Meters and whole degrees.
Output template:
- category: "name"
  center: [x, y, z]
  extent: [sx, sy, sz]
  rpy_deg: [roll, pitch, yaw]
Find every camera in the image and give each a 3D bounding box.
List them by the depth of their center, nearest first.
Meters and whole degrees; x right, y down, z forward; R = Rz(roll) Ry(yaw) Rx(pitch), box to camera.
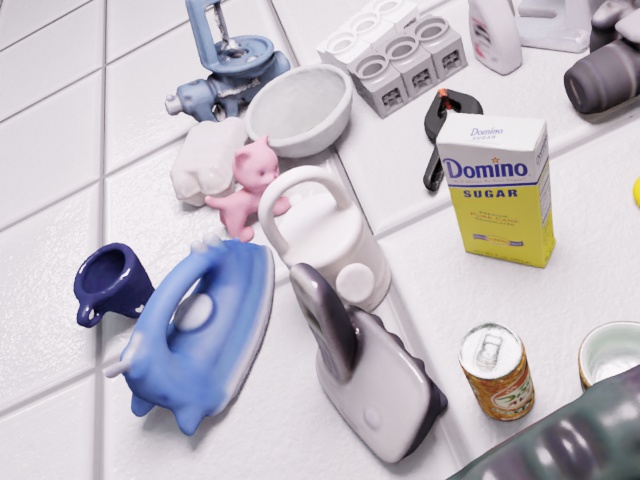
- category: "camera"
  center: [0.353, -0.220, 0.672]
  extent: [0.136, 0.101, 0.143]
  rpy_deg: [-26, 48, 6]

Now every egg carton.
- category: "egg carton"
  center: [-0.162, -0.121, 0.873]
  extent: [0.107, 0.070, 0.150]
  rpy_deg: [-3, 54, 25]

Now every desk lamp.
- category: "desk lamp"
  center: [0.320, -0.347, 0.710]
  extent: [0.202, 0.214, 0.118]
  rpy_deg: [22, 67, 37]

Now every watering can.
- category: "watering can"
  center: [0.007, 0.001, 0.610]
  extent: [0.172, 0.195, 0.101]
  rpy_deg: [26, 70, 38]

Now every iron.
- category: "iron"
  center: [-0.142, 0.078, 0.660]
  extent: [0.118, 0.142, 0.258]
  rpy_deg: [6, 58, 30]

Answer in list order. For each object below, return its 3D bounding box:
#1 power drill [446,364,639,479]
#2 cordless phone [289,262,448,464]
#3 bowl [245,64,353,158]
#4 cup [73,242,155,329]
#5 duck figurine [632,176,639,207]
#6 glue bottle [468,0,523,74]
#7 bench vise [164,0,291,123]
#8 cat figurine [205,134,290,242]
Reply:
- category: "power drill"
  center: [0.195, 0.157, 0.386]
  extent: [0.229, 0.209, 0.075]
  rpy_deg: [-29, 48, 4]
- category: "cordless phone"
  center: [0.033, 0.108, 0.521]
  extent: [0.094, 0.186, 0.147]
  rpy_deg: [-43, 48, -9]
- category: "bowl"
  center: [-0.022, -0.177, 0.843]
  extent: [0.167, 0.075, 0.167]
  rpy_deg: [-13, 50, 17]
- category: "cup"
  center: [-0.264, 0.075, 0.755]
  extent: [0.091, 0.095, 0.118]
  rpy_deg: [0, 55, 27]
- category: "duck figurine"
  center: [0.366, -0.077, 0.565]
  extent: [0.104, 0.086, 0.077]
  rpy_deg: [-19, 49, 12]
- category: "glue bottle"
  center: [0.221, -0.303, 0.753]
  extent: [0.037, 0.174, 0.078]
  rpy_deg: [-37, 47, -3]
- category: "bench vise"
  center: [-0.160, -0.281, 0.894]
  extent: [0.121, 0.220, 0.208]
  rpy_deg: [25, 69, 38]
- category: "cat figurine"
  center: [-0.099, -0.077, 0.775]
  extent: [0.128, 0.118, 0.067]
  rpy_deg: [-40, 48, -7]
